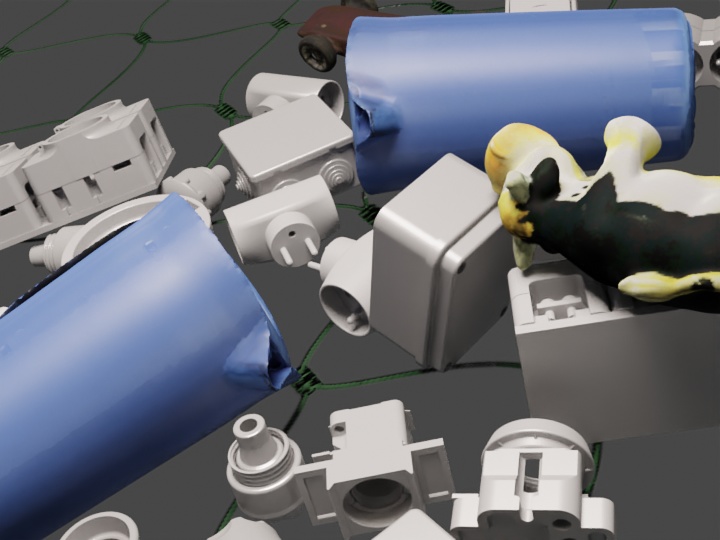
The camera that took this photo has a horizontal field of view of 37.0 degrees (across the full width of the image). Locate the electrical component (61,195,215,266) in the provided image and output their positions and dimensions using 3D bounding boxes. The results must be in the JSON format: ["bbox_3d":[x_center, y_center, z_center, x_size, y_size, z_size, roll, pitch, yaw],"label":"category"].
[{"bbox_3d":[-0.150,0.002,0.766,0.108,0.060,0.108,-10,37,8],"label":"electrical component"}]

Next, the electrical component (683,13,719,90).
[{"bbox_3d":[0.258,-0.181,0.863,0.138,0.052,0.073,1,40,22],"label":"electrical component"}]

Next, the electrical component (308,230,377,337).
[{"bbox_3d":[0.000,0.000,0.728,0.079,0.043,0.077,18,48,38],"label":"electrical component"}]

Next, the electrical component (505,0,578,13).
[{"bbox_3d":[0.156,-0.197,0.913,0.062,0.061,0.096,-6,37,13],"label":"electrical component"}]

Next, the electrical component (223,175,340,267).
[{"bbox_3d":[-0.052,-0.028,0.784,0.077,0.043,0.079,-21,37,-8],"label":"electrical component"}]

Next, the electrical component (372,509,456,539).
[{"bbox_3d":[0.024,0.171,0.490,0.100,0.048,0.100,-33,40,-22],"label":"electrical component"}]

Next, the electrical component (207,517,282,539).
[{"bbox_3d":[-0.050,0.157,0.540,0.043,0.043,0.062,-30,39,-18],"label":"electrical component"}]

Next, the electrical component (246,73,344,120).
[{"bbox_3d":[-0.067,-0.137,0.931,0.077,0.043,0.079,13,45,33],"label":"electrical component"}]

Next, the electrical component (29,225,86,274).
[{"bbox_3d":[-0.223,-0.012,0.826,0.062,0.043,0.043,-3,38,19],"label":"electrical component"}]

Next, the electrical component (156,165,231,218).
[{"bbox_3d":[-0.128,-0.062,0.857,0.048,0.048,0.062,10,37,30],"label":"electrical component"}]

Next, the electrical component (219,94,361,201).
[{"bbox_3d":[-0.054,-0.089,0.860,0.100,0.048,0.099,-24,37,-11],"label":"electrical component"}]

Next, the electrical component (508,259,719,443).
[{"bbox_3d":[0.162,0.035,0.582,0.150,0.089,0.061,-9,37,9],"label":"electrical component"}]

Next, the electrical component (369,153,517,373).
[{"bbox_3d":[0.052,-0.002,0.648,0.057,0.113,0.078,34,57,24],"label":"electrical component"}]

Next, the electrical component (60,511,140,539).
[{"bbox_3d":[-0.127,0.159,0.555,0.045,0.055,0.045,-10,37,8],"label":"electrical component"}]

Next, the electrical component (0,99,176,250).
[{"bbox_3d":[-0.252,-0.074,0.860,0.186,0.060,0.105,-21,20,6],"label":"electrical component"}]

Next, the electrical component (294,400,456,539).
[{"bbox_3d":[0.008,0.107,0.586,0.081,0.042,0.063,-11,35,5],"label":"electrical component"}]

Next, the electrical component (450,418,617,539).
[{"bbox_3d":[0.088,0.112,0.537,0.078,0.058,0.057,-3,41,16],"label":"electrical component"}]

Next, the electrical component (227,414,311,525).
[{"bbox_3d":[-0.053,0.107,0.591,0.043,0.062,0.043,-10,37,7],"label":"electrical component"}]

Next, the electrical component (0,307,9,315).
[{"bbox_3d":[-0.254,0.059,0.742,0.045,0.045,0.055,17,48,36],"label":"electrical component"}]
